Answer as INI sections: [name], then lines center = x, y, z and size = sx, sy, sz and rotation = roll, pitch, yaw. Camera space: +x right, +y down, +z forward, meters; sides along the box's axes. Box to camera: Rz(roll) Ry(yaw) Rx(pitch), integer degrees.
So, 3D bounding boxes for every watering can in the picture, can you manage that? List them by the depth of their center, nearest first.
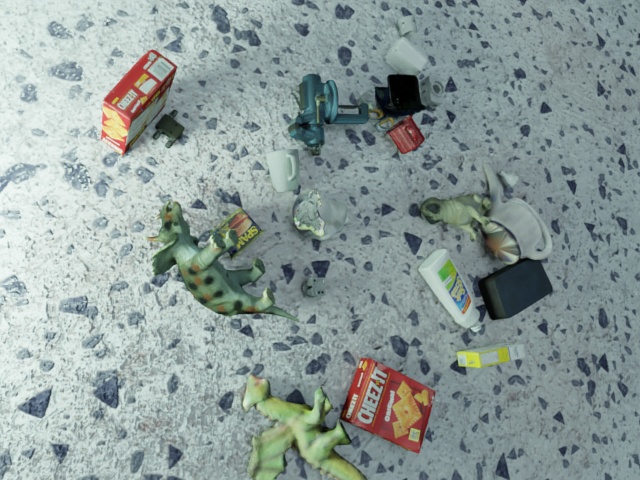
[watering can]
center = 0.578, -0.070, 1.607
size = 0.227, 0.102, 0.350
rotation = -32, 79, -32

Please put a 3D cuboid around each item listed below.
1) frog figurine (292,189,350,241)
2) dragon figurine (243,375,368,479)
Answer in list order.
[frog figurine]
center = 0.004, -0.068, 1.347
size = 0.160, 0.121, 0.138
rotation = -8, 71, -63
[dragon figurine]
center = -0.048, 0.489, 1.195
size = 0.244, 0.121, 0.411
rotation = -26, 88, -11
